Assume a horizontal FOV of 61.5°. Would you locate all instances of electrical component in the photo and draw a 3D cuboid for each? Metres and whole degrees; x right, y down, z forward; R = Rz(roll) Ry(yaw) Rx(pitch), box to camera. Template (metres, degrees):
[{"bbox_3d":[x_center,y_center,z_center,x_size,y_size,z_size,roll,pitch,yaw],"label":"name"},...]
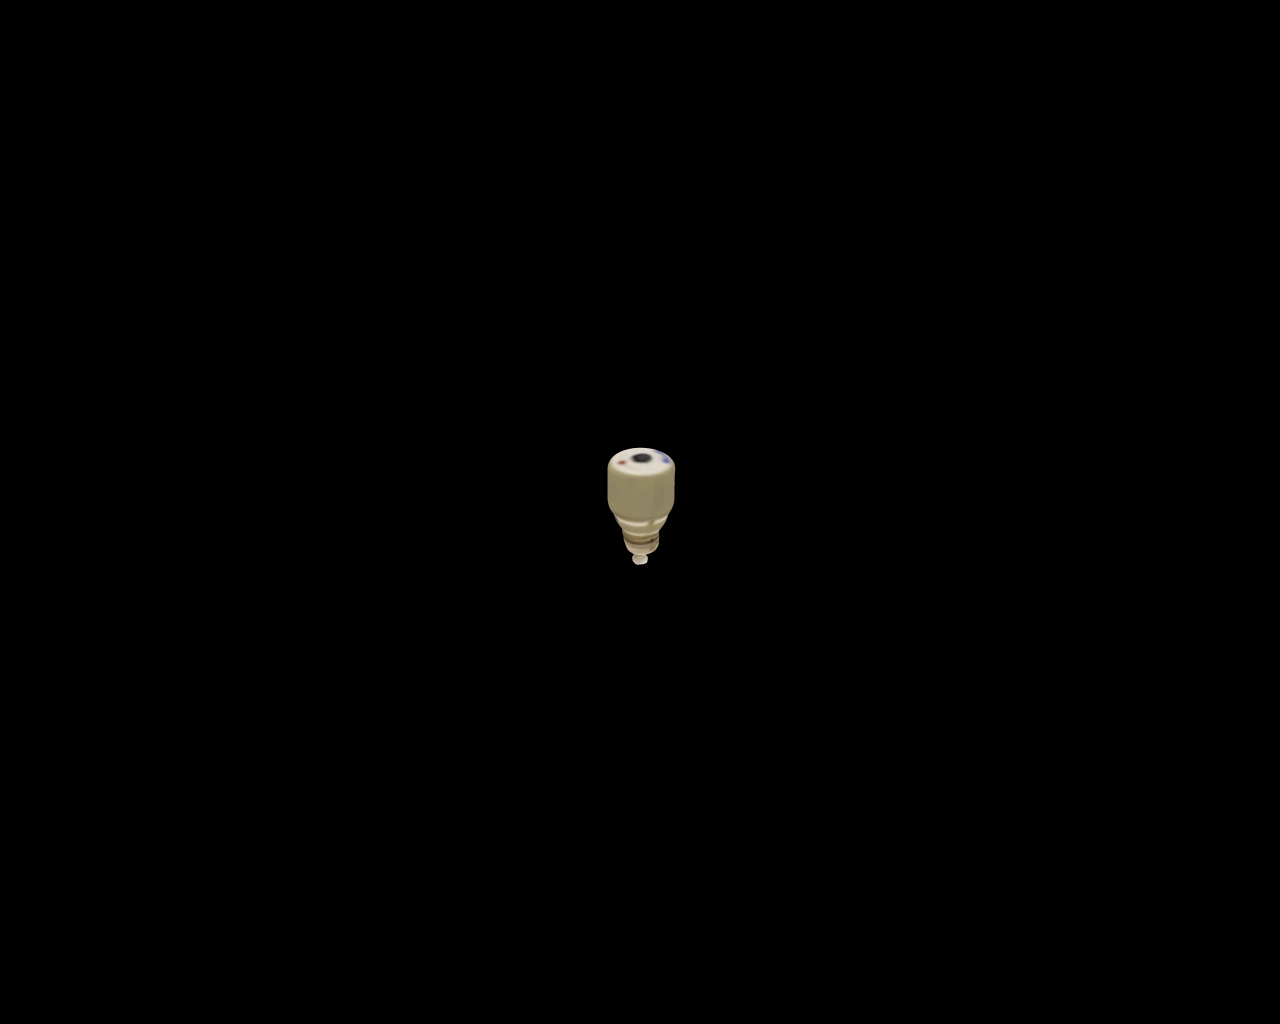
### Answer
[{"bbox_3d":[0.001,-0.003,0.650,0.040,0.078,0.040,0,30,0],"label":"electrical component"}]
